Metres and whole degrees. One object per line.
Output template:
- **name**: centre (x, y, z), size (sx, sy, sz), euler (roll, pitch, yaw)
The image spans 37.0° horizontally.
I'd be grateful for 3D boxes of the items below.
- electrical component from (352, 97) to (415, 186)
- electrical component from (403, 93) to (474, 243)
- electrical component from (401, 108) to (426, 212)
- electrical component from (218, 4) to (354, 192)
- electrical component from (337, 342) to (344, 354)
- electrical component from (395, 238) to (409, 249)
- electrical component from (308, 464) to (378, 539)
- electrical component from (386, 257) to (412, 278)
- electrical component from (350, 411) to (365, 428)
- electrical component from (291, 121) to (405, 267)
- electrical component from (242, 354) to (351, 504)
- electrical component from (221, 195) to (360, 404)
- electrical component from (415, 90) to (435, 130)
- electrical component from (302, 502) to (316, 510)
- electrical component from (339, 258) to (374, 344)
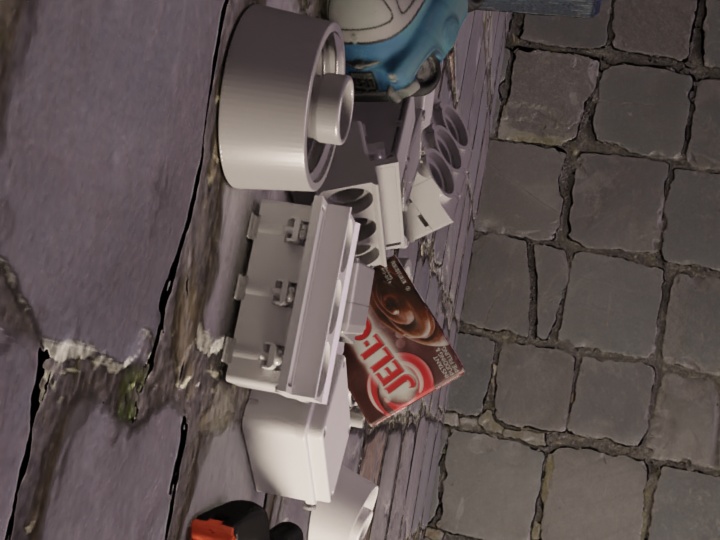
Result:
- **electrical component**: centre (0.010, -0.114, 0.893), size (0.061, 0.062, 0.096), euler (80, 21, -63)
- **electrical component**: centre (0.067, -0.112, 1.115), size (0.089, 0.062, 0.150), euler (53, 31, -22)
- **electrical component**: centre (0.020, -0.099, 0.969), size (0.096, 0.061, 0.061), euler (-71, 167, -46)
- **electrical component**: centre (-0.037, -0.097, 0.629), size (0.108, 0.060, 0.108), euler (9, 90, -81)
- **electrical component**: centre (-0.031, 0.041, 0.848), size (0.043, 0.043, 0.062), euler (38, 60, -79)
- **electrical component**: centre (0.035, -0.065, 1.147), size (0.077, 0.043, 0.079), euler (22, 77, -80)
- **electrical component**: centre (-0.023, 0.251, 1.103), size (0.099, 0.064, 0.099), euler (22, 90, -77)
- **electrical component**: centre (0.011, 0.038, 1.042), size (0.108, 0.060, 0.108), euler (9, 90, -81)
- **electrical component**: centre (-0.027, 0.119, 0.888), size (0.035, 0.061, 0.035), euler (9, 90, -81)
- **electrical component**: centre (-0.010, -0.054, 0.819), size (0.121, 0.079, 0.063), euler (81, -2, -62)
- **electrical component**: centre (-0.044, 0.114, 0.795), size (0.113, 0.057, 0.078), euler (87, 15, -51)
- **electrical component**: centre (-0.044, 0.019, 0.689), size (0.078, 0.063, 0.121), euler (58, 42, -76)
- **electrical component**: centre (0.042, -0.191, 1.027), size (0.078, 0.057, 0.113), euler (-50, 148, -72)
- **electrical component**: centre (-0.039, 0.167, 0.923), size (0.040, 0.040, 0.078), euler (-36, 134, -77)
- **electrical component**: centre (-0.030, 0.019, 0.778), size (0.096, 0.062, 0.061), euler (24, 75, -80)
